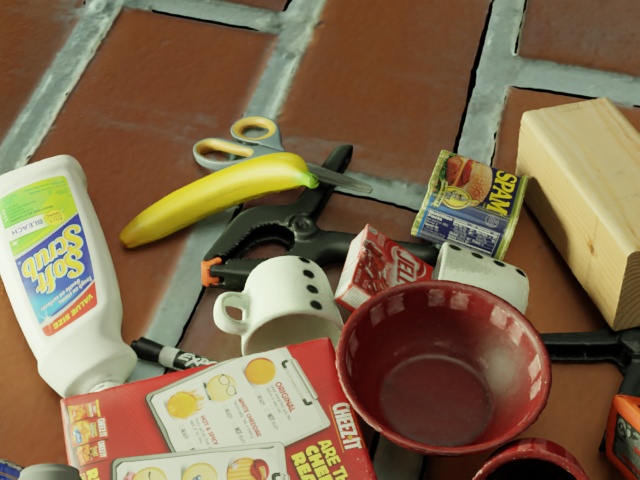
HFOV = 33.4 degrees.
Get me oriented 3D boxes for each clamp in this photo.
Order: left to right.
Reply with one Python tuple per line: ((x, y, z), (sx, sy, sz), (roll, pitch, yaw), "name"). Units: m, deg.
((-0.006, 0.001, 0.966), (0.209, 0.036, 0.165), (-28, 56, -26), "clamp")
((0.250, 0.091, 0.896), (0.171, 0.039, 0.120), (-32, 63, -27), "clamp")

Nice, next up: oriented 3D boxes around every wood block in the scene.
((0.255, -0.028, 0.938), (0.090, 0.091, 0.206), (-11, 42, -10), "wood block")

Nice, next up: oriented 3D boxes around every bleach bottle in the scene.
((-0.212, 0.042, 0.914), (0.102, 0.068, 0.251), (-22, 56, -15), "bleach bottle")

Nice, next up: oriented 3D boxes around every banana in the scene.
((-0.090, -0.042, 0.971), (0.198, 0.037, 0.069), (-19, 14, 16), "banana")

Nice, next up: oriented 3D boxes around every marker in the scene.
((-0.102, 0.105, 0.890), (0.121, 0.020, 0.020), (16, 52, 12), "marker")

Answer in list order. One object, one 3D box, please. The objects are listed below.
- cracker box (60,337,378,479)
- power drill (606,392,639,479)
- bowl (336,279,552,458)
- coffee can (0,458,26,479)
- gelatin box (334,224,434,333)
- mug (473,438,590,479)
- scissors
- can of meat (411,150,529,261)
((-0.073, 0.178, 0.792), (0.213, 0.072, 0.164), (-12, 54, -9), "cracker box")
((0.321, 0.156, 0.777), (0.187, 0.057, 0.184), (-2, 17, -15), "power drill")
((0.091, 0.108, 0.813), (0.162, 0.055, 0.162), (1, 47, -1), "bowl")
((-0.251, 0.231, 0.730), (0.103, 0.103, 0.140), (0, 50, -1), "coffee can")
((0.056, 0.036, 0.899), (0.073, 0.030, 0.089), (34, 35, -10), "gelatin box")
((0.159, 0.189, 0.742), (0.117, 0.081, 0.093), (22, 95, 11), "mug")
((-0.026, -0.084, 1.020), (0.202, 0.016, 0.096), (8, 41, 25), "scissors")
((0.136, -0.030, 0.965), (0.084, 0.057, 0.102), (20, 38, 6), "can of meat")
